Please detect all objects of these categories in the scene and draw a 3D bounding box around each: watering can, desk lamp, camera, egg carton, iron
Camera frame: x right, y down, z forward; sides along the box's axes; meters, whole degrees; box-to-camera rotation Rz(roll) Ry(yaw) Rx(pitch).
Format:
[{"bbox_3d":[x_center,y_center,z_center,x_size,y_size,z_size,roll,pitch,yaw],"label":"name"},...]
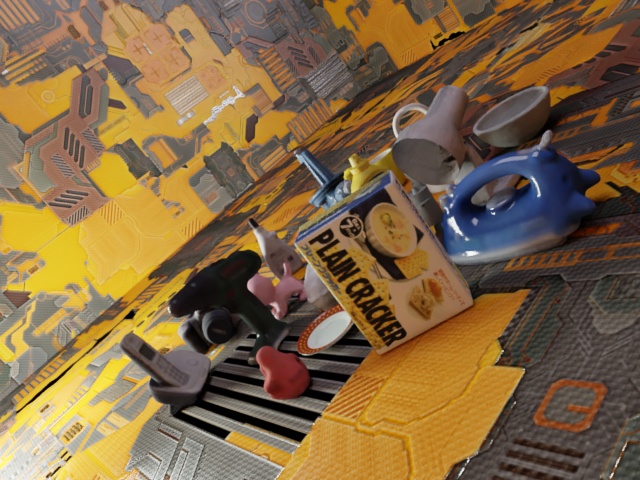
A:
[{"bbox_3d":[0.234,-0.205,1.231,0.101,0.194,0.172,-38,16,-3],"label":"watering can"},{"bbox_3d":[0.247,-0.155,1.023,0.203,0.214,0.117,-47,19,-32],"label":"desk lamp"},{"bbox_3d":[-0.254,0.193,1.308,0.143,0.101,0.136,-39,16,-7],"label":"camera"},{"bbox_3d":[0.025,0.071,1.117,0.107,0.069,0.150,-33,16,13],"label":"egg carton"},{"bbox_3d":[0.261,-0.055,0.839,0.257,0.141,0.119,-23,20,39],"label":"iron"}]

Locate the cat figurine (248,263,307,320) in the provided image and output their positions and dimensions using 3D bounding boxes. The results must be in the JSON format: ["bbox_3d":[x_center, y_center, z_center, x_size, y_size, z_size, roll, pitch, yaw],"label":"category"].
[{"bbox_3d":[-0.102,0.102,1.210,0.128,0.118,0.067,-39,16,-7],"label":"cat figurine"}]

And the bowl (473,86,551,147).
[{"bbox_3d":[0.408,-0.242,1.187,0.167,0.075,0.167,-34,16,11],"label":"bowl"}]

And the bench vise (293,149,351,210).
[{"bbox_3d":[0.030,-0.159,1.488,0.206,0.220,0.122,-15,26,52],"label":"bench vise"}]

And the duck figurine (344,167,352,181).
[{"bbox_3d":[0.096,-0.161,1.603,0.104,0.086,0.077,-28,18,29],"label":"duck figurine"}]

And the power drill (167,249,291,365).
[{"bbox_3d":[-0.157,0.129,1.081,0.075,0.209,0.230,-25,20,37],"label":"power drill"}]

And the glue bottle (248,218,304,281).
[{"bbox_3d":[-0.118,0.015,1.394,0.078,0.173,0.037,-37,16,1],"label":"glue bottle"}]

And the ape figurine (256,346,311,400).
[{"bbox_3d":[-0.063,0.201,0.890,0.078,0.092,0.076,-44,17,-24],"label":"ape figurine"}]

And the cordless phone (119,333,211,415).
[{"bbox_3d":[-0.310,0.237,1.142,0.094,0.185,0.147,-34,16,10],"label":"cordless phone"}]
